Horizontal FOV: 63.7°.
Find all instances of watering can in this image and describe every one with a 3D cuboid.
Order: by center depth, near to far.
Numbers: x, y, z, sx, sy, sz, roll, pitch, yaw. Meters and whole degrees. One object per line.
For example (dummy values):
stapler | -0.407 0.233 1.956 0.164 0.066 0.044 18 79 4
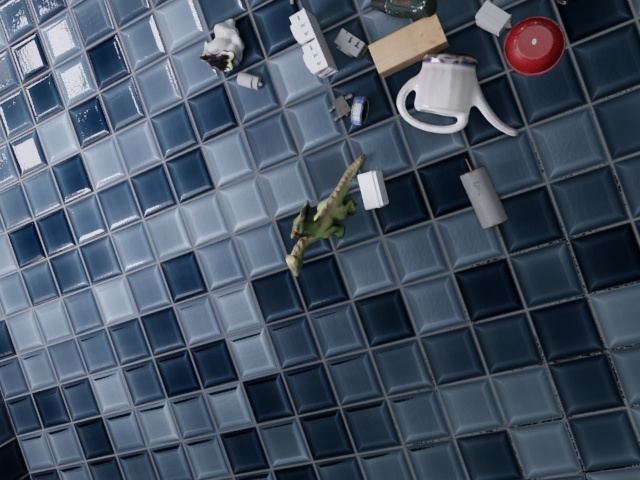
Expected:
watering can | 0.394 -0.408 1.451 0.348 0.105 0.222 11 101 14

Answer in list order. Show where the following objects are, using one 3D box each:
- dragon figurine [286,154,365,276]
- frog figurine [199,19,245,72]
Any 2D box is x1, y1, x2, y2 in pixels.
dragon figurine | 0.005 -0.078 1.552 0.123 0.244 0.405 29 107 18
frog figurine | -0.313 -0.636 1.685 0.137 0.121 0.163 -11 58 28
